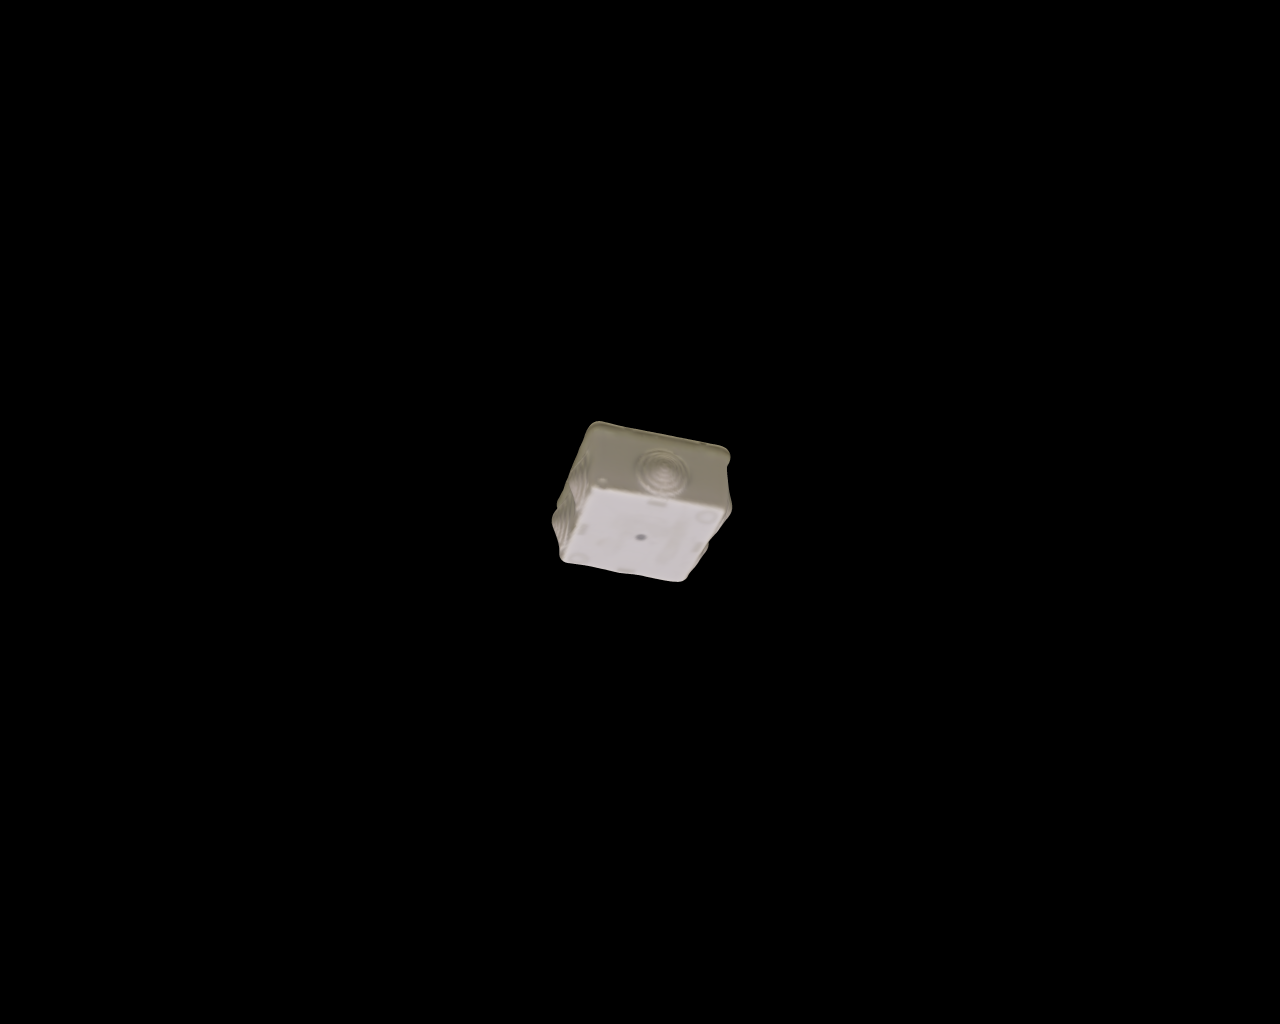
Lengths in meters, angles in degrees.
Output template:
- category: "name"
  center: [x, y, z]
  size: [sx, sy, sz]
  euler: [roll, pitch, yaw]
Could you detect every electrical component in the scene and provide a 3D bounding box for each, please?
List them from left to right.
- category: "electrical component"
  center: [0.001, -0.003, 0.650]
  size: [0.100, 0.048, 0.099]
  euler: [11, -39, -14]
